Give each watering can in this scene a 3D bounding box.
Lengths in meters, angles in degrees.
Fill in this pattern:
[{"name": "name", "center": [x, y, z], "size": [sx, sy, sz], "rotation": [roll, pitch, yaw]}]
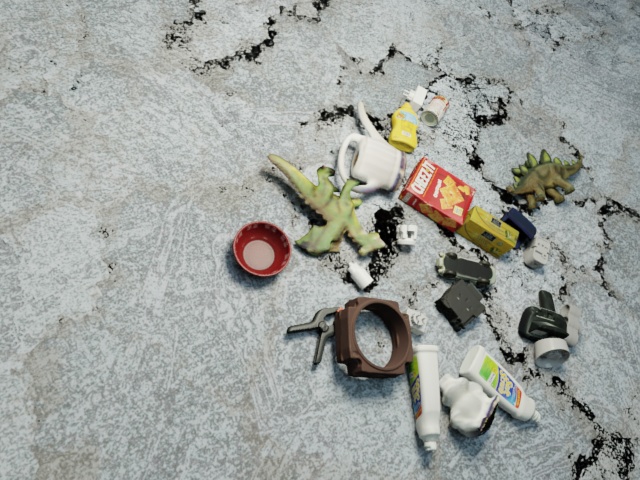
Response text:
[{"name": "watering can", "center": [0.177, -0.285, 1.651], "size": [0.224, 0.355, 0.102], "rotation": [21, -30, -10]}]

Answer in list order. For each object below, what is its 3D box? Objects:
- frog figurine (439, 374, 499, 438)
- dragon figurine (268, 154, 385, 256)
[{"name": "frog figurine", "center": [0.385, 0.442, 1.383], "size": [0.160, 0.139, 0.120], "rotation": [22, -19, 35]}, {"name": "dragon figurine", "center": [0.005, -0.075, 1.495], "size": [0.409, 0.247, 0.120], "rotation": [21, -22, -7]}]
